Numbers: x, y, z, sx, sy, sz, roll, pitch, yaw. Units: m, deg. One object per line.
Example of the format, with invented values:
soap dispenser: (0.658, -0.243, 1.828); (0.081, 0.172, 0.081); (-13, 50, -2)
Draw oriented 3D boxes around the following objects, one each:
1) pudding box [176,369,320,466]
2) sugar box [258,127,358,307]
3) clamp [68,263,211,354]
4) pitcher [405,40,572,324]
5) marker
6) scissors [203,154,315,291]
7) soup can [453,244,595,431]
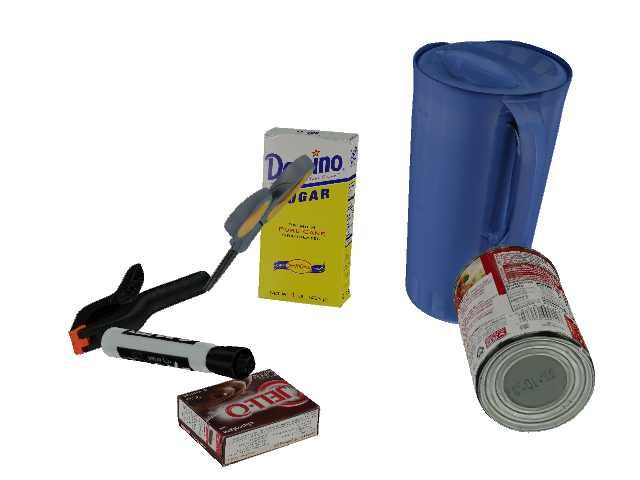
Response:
pudding box: (-0.070, 0.171, 1.042); (0.113, 0.039, 0.090); (-14, 26, -33)
sugar box: (-0.013, -0.024, 1.099); (0.093, 0.176, 0.048); (5, 16, 13)
clamp: (-0.201, 0.072, 1.171); (0.120, 0.039, 0.171); (-6, 25, 30)
pitcher: (0.141, -0.044, 0.941); (0.145, 0.243, 0.149); (19, 34, 26)
marker: (-0.085, 0.067, 0.634); (0.121, 0.020, 0.020); (4, 2, 40)
scissors: (-0.072, 0.002, 0.888); (0.202, 0.016, 0.096); (-47, -8, 36)
soup can: (0.118, 0.056, 0.629); (0.068, 0.068, 0.102); (0, 28, -1)
